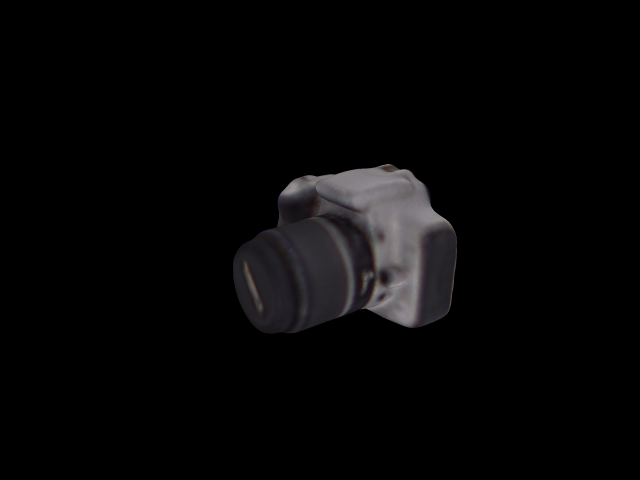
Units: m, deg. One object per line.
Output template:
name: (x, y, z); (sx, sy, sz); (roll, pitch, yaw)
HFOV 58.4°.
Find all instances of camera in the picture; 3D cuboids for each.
camera: (0.004, 0.001, 0.400); (0.137, 0.101, 0.142); (-16, 27, -33)
